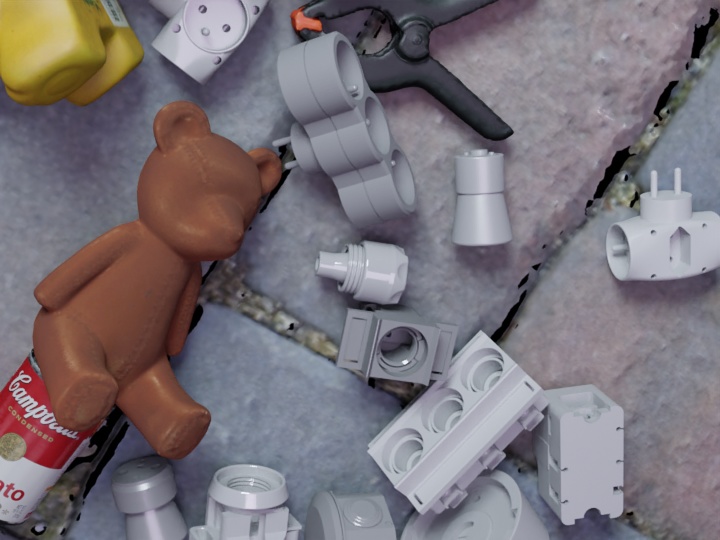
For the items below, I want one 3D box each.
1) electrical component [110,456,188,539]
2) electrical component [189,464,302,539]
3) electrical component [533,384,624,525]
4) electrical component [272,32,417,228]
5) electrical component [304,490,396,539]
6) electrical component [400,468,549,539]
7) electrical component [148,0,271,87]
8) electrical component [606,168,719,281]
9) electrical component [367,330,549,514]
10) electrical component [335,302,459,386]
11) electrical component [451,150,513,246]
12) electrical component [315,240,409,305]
[{"bbox_3d":[-0.150,0.166,0.762,0.045,0.045,0.055,-14,106,-9],"label":"electrical component"},{"bbox_3d":[-0.081,0.176,0.772,0.078,0.058,0.057,0,103,-27],"label":"electrical component"},{"bbox_3d":[0.165,0.137,0.817,0.050,0.055,0.089,-6,105,-11],"label":"electrical component"},{"bbox_3d":[-0.022,-0.086,0.714,0.074,0.052,0.138,-14,126,21],"label":"electrical component"},{"bbox_3d":[-0.009,0.201,0.784,0.051,0.080,0.080,0,104,-18],"label":"electrical component"},{"bbox_3d":[0.089,0.208,0.794,0.108,0.108,0.060,-41,114,0],"label":"electrical component"},{"bbox_3d":[-0.108,-0.172,0.687,0.079,0.044,0.077,37,94,-18],"label":"electrical component"},{"bbox_3d":[0.226,-0.035,0.794,0.077,0.043,0.079,-7,105,-11],"label":"electrical component"},{"bbox_3d":[0.075,0.115,0.787,0.121,0.078,0.063,-46,130,2],"label":"electrical component"},{"bbox_3d":[0.023,0.050,0.761,0.081,0.064,0.042,10,100,-15],"label":"electrical component"},{"bbox_3d":[0.085,-0.052,0.761,0.044,0.044,0.065,-5,100,-11],"label":"electrical component"},{"bbox_3d":[0.000,0.000,0.754,0.062,0.043,0.043,9,102,-13],"label":"electrical component"}]
